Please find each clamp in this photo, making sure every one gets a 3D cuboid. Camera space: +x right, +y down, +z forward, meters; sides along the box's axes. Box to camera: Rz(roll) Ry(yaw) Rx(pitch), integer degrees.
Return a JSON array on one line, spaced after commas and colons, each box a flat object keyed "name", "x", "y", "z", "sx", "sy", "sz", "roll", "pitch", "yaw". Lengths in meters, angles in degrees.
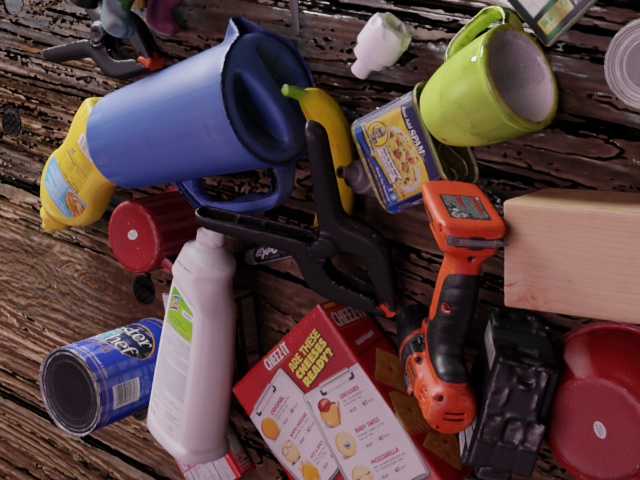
[{"name": "clamp", "x": -0.251, "y": -0.226, "z": 1.215, "sx": 0.172, "sy": 0.039, "sz": 0.120, "roll": 41, "pitch": 123, "yaw": 24}, {"name": "clamp", "x": -0.007, "y": 0.001, "z": 1.016, "sx": 0.165, "sy": 0.036, "sz": 0.210, "roll": -28, "pitch": 114, "yaw": 29}]

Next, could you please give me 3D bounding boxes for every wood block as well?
[{"name": "wood block", "x": 0.259, "y": 0.013, "z": 0.844, "sx": 0.206, "sy": 0.090, "sz": 0.091, "roll": 6, "pitch": 104, "yaw": 37}]

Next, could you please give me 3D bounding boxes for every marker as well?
[{"name": "marker", "x": -0.051, "y": 0.014, "z": 1.129, "sx": 0.121, "sy": 0.020, "sz": 0.020, "roll": -13, "pitch": 92, "yaw": 39}]

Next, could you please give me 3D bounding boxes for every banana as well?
[{"name": "banana", "x": 0.005, "y": -0.067, "z": 1.037, "sx": 0.037, "sy": 0.069, "sz": 0.198, "roll": 34, "pitch": 139, "yaw": 57}]

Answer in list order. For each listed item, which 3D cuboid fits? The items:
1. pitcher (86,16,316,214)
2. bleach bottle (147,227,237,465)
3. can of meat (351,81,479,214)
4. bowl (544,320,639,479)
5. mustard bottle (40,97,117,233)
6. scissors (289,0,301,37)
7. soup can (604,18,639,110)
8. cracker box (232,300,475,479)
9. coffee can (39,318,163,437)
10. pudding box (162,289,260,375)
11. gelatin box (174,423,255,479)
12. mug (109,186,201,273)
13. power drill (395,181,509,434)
[{"name": "pitcher", "x": -0.127, "y": -0.112, "z": 1.093, "sx": 0.243, "sy": 0.144, "sz": 0.149, "roll": -10, "pitch": 55, "yaw": 42}, {"name": "bleach bottle", "x": -0.125, "y": 0.103, "z": 1.124, "sx": 0.103, "sy": 0.067, "sz": 0.251, "roll": 31, "pitch": 118, "yaw": 44}, {"name": "can of meat", "x": 0.085, "y": -0.082, "z": 0.977, "sx": 0.084, "sy": 0.057, "sz": 0.102, "roll": -23, "pitch": 86, "yaw": 40}, {"name": "bowl", "x": 0.246, "y": 0.153, "z": 0.908, "sx": 0.162, "sy": 0.055, "sz": 0.162, "roll": 10, "pitch": 107, "yaw": 36}, {"name": "mustard bottle", "x": -0.282, "y": -0.073, "z": 1.263, "sx": 0.096, "sy": 0.058, "sz": 0.192, "roll": 54, "pitch": 126, "yaw": 15}, {"name": "scissors", "x": -0.020, "y": -0.309, "z": 1.032, "sx": 0.096, "sy": 0.016, "sz": 0.202, "roll": -19, "pitch": 89, "yaw": 39}, {"name": "soup can", "x": 0.263, "y": -0.134, "z": 0.798, "sx": 0.069, "sy": 0.102, "sz": 0.068, "roll": 9, "pitch": 106, "yaw": 36}, {"name": "cracker box", "x": 0.031, "y": 0.187, "z": 1.073, "sx": 0.164, "sy": 0.071, "sz": 0.214, "roll": -46, "pitch": 71, "yaw": 34}, {"name": "coffee can", "x": -0.234, "y": 0.155, "z": 1.226, "sx": 0.103, "sy": 0.140, "sz": 0.103, "roll": 10, "pitch": 106, "yaw": 36}, {"name": "pudding box", "x": -0.122, "y": 0.101, "z": 1.193, "sx": 0.114, "sy": 0.039, "sz": 0.090, "roll": 1, "pitch": 102, "yaw": 40}, {"name": "gelatin box", "x": -0.126, "y": 0.253, "z": 1.236, "sx": 0.089, "sy": 0.030, "sz": 0.073, "roll": -38, "pitch": 78, "yaw": 37}, {"name": "mug", "x": -0.171, "y": -0.001, "z": 1.178, "sx": 0.117, "sy": 0.081, "sz": 0.093, "roll": 49, "pitch": 125, "yaw": 18}, {"name": "power drill", "x": 0.108, "y": 0.047, "z": 0.929, "sx": 0.184, "sy": 0.057, "sz": 0.188, "roll": -109, "pitch": 22, "yaw": -65}]
